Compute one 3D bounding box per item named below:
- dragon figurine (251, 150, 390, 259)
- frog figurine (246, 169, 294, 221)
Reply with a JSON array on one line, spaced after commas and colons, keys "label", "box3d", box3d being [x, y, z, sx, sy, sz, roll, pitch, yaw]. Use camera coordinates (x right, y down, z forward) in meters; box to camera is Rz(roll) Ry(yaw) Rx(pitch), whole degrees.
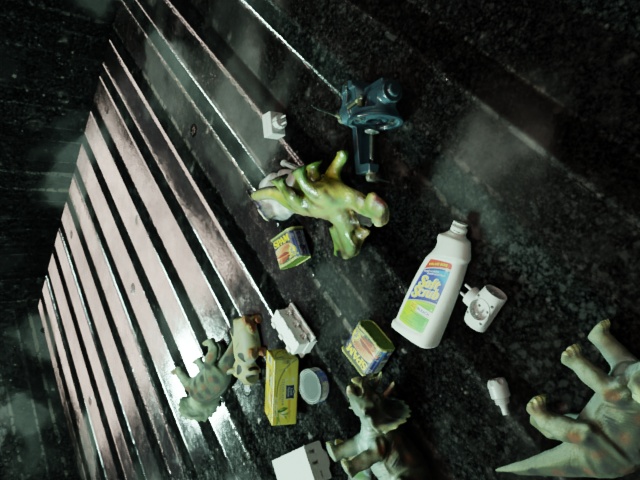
[{"label": "dragon figurine", "box3d": [0.004, -0.059, 1.163, 0.124, 0.242, 0.406, -31, -172, -37]}, {"label": "frog figurine", "box3d": [-0.095, -0.131, 1.358, 0.158, 0.140, 0.121, -39, 135, 13]}]
